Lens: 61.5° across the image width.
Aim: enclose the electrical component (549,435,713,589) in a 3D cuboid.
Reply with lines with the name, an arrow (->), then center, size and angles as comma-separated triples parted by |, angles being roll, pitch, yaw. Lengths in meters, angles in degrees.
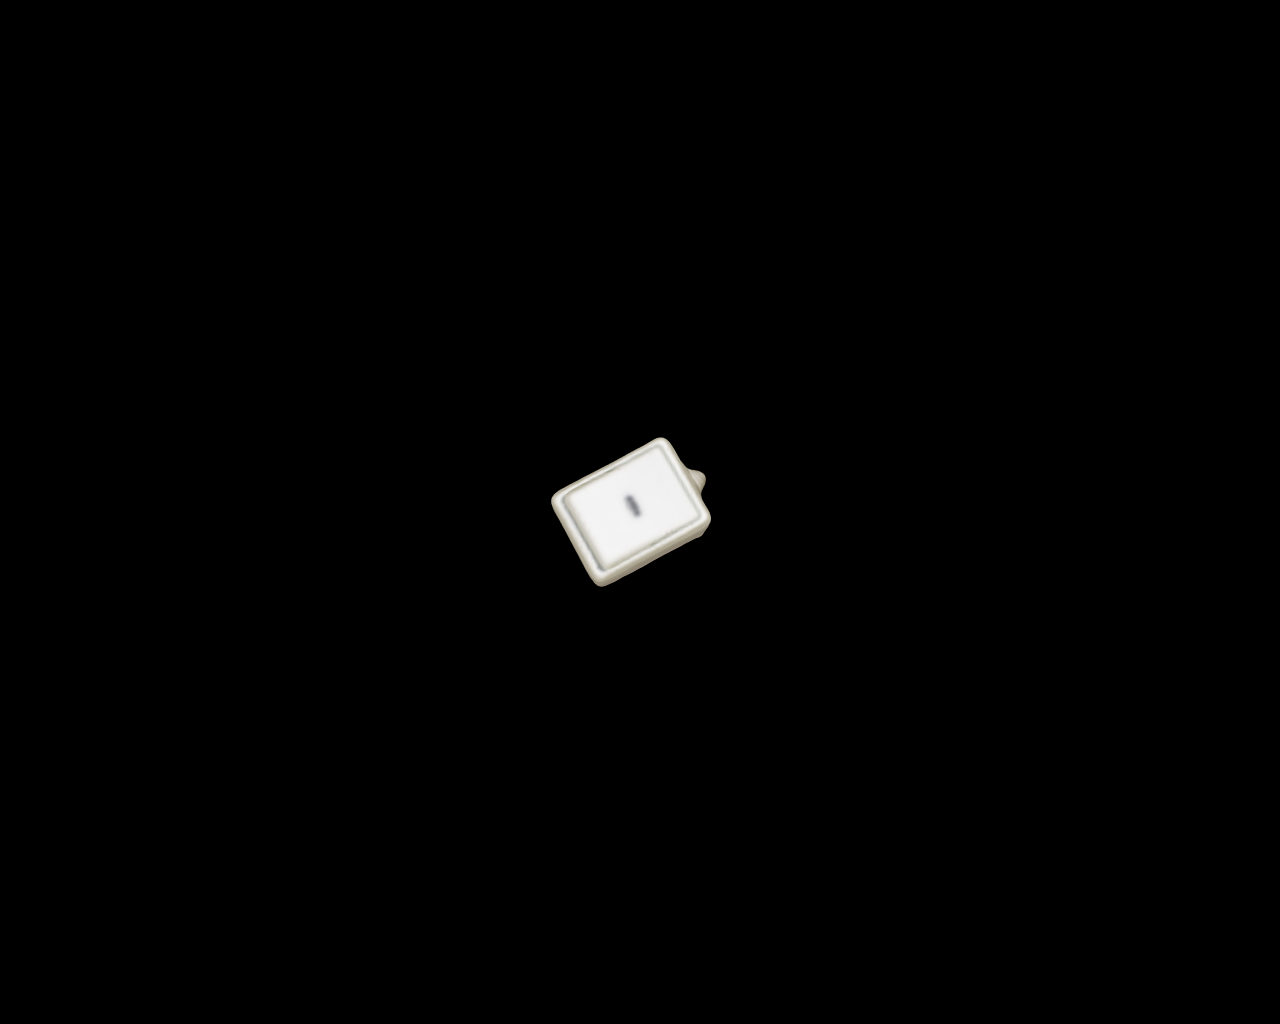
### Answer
electrical component -> 0.001, -0.003, 0.650 | 0.096, 0.061, 0.061 | -28, -7, -4
